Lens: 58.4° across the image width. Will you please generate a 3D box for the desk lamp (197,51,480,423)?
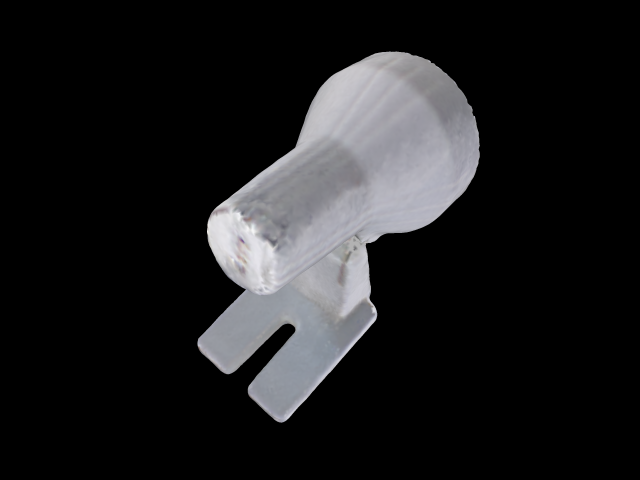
[{"bbox_3d":[0.004,0.001,0.400,0.117,0.214,0.203,36,66,19],"label":"desk lamp"}]
